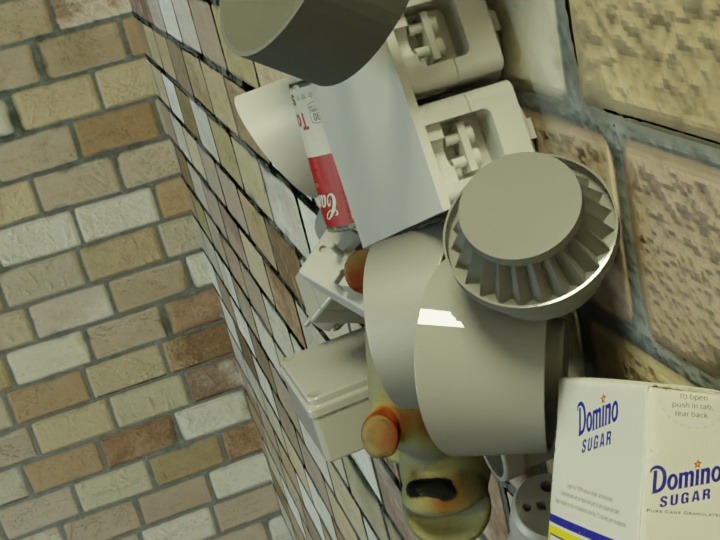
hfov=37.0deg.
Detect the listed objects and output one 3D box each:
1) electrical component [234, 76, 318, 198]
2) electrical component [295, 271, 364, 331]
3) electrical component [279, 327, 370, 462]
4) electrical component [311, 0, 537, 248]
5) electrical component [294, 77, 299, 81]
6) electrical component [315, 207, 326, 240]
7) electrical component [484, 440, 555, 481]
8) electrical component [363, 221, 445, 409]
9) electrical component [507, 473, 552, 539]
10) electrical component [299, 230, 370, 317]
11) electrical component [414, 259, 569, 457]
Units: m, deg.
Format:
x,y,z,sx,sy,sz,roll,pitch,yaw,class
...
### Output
x,y,z,sx,sy,sz,roll,pitch,yaw,class
-0.049,-0.104,0.843,0.099,0.064,0.099,56,-160,-32,electrical component
-0.020,0.025,0.892,0.076,0.066,0.047,-51,49,41,electrical component
0.002,0.093,0.860,0.109,0.109,0.056,-141,32,-69,electrical component
0.031,-0.079,0.587,0.186,0.060,0.105,160,92,-78,electrical component
-0.024,-0.139,0.785,0.079,0.043,0.077,-105,-6,-67,electrical component
-0.011,-0.045,0.870,0.081,0.043,0.043,124,127,-75,electrical component
0.093,0.091,0.597,0.040,0.046,0.040,162,90,-78,electrical component
0.042,0.024,0.560,0.099,0.064,0.099,-10,-90,-71,electrical component
0.108,0.149,0.618,0.055,0.045,0.045,86,161,-48,electrical component
0.000,0.000,0.746,0.083,0.047,0.075,30,172,27,electrical component
0.068,0.042,0.523,0.099,0.064,0.099,2,-90,-75,electrical component
